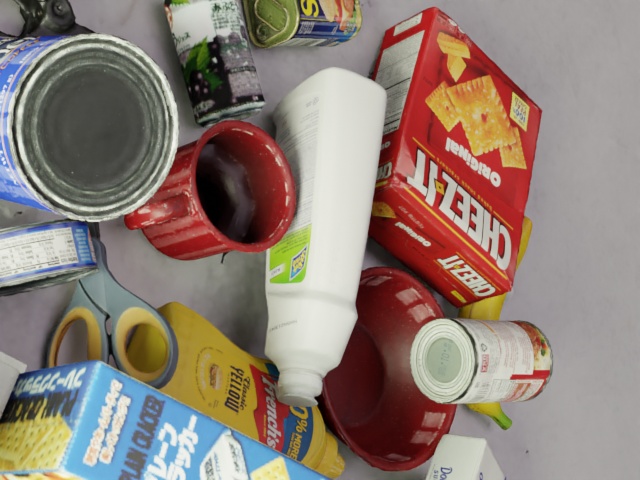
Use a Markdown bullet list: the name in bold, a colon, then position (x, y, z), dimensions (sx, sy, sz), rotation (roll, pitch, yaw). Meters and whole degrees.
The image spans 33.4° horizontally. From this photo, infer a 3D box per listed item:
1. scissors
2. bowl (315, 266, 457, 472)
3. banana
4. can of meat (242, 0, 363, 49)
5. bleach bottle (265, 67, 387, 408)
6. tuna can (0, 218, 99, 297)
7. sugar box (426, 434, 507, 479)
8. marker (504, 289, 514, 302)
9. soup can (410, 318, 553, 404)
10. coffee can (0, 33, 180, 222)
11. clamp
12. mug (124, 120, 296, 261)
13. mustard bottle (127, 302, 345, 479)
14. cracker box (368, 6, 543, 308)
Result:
- **scissors**: position (-0.133, 0.017, 0.702), dimensions (0.016, 0.096, 0.202), rotation (57, 36, -71)
- **bowl**: position (0.041, 0.104, 0.856), dimensions (0.161, 0.055, 0.162), rotation (12, 72, -41)
- **banana**: position (0.153, 0.071, 0.969), dimensions (0.069, 0.037, 0.198), rotation (11, 86, -44)
- **can of meat**: position (-0.017, -0.209, 0.876), dimensions (0.083, 0.058, 0.102), rotation (-9, 87, -47)
- **bleach bottle**: position (-0.005, 0.001, 0.793), dimensions (0.068, 0.103, 0.251), rotation (19, 63, -25)
- **tuna can**: position (-0.180, 0.013, 0.649), dimensions (0.085, 0.086, 0.034), rotation (-11, 86, -44)
- **sugar box**: position (0.129, 0.243, 0.878), dimensions (0.176, 0.048, 0.093), rotation (58, 45, -41)
- **marker**: position (0.135, 0.029, 0.988), dimensions (0.121, 0.020, 0.020), rotation (26, 63, -36)
- **soup can**: position (0.130, 0.097, 0.856), dimensions (0.102, 0.069, 0.068), rotation (6, 76, -43)
- **coffee can**: position (-0.163, -0.069, 0.630), dimensions (0.102, 0.141, 0.103), rotation (-8, 102, -38)
- **clamp**: position (-0.180, -0.164, 0.722), dimensions (0.171, 0.039, 0.120), rotation (-2, 83, -44)
- **mug**: position (-0.086, -0.027, 0.750), dimensions (0.117, 0.082, 0.093), rotation (-24, 97, -44)
- **mustard bottle**: position (-0.052, 0.127, 0.760), dimensions (0.191, 0.058, 0.096), rotation (36, 43, -33)
- **cracker box**: position (0.113, -0.075, 0.939), dimensions (0.164, 0.072, 0.213), rotation (38, 50, -29)
